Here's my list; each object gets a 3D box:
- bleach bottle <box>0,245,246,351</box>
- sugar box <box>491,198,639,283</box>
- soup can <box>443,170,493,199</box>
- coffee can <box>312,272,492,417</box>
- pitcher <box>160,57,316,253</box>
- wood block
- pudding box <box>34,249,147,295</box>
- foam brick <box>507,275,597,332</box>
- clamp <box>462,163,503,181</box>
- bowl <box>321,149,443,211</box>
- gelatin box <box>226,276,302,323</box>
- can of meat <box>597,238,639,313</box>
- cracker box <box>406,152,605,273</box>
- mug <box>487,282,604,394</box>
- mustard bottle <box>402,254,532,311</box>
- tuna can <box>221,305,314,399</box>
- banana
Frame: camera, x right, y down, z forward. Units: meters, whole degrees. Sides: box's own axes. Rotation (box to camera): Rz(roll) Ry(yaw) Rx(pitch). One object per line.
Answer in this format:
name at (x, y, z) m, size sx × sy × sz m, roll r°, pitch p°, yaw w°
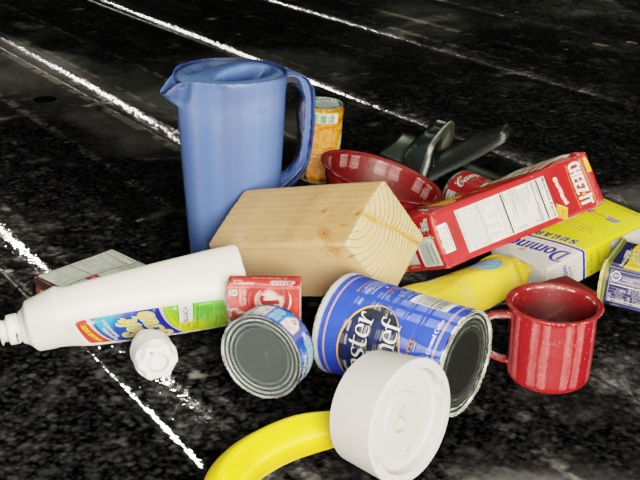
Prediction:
bleach bottle at (-0.202, 0.071, 1.103) m, size 0.250 × 0.103 × 0.068 m, roll -12°, pitch 61°, yaw -12°
sugar box at (0.301, 0.005, 1.279) m, size 0.176 × 0.048 × 0.093 m, roll -21°, pitch 31°, yaw -28°
soup can at (0.217, -0.044, 1.396) m, size 0.068 × 0.068 × 0.102 m, roll -14°, pitch 27°, yaw -31°
coffee can at (0.078, 0.097, 1.013) m, size 0.140 × 0.103 × 0.102 m, roll 16°, pitch 27°, yaw 32°
pitcher at (-0.095, -0.092, 1.278) m, size 0.149 × 0.243 × 0.144 m, roll 8°, pitch 24°, yaw 17°
wood block at (-0.007, 0.001, 1.152) m, size 0.207 × 0.090 × 0.090 m, roll -2°, pitch 47°, yaw 44°
pudding box at (-0.249, 0.052, 1.199) m, size 0.090 × 0.039 × 0.113 m, roll 19°, pitch 27°, yaw 38°
foam brick at (0.246, 0.076, 1.128) m, size 0.078 × 0.053 × 0.051 m, roll -12°, pitch 25°, yaw -27°
clamp at (0.295, -0.056, 1.449) m, size 0.164 × 0.036 × 0.210 m, roll 4°, pitch 25°, yaw -17°
bowl at (0.072, -0.059, 1.357) m, size 0.162 × 0.055 × 0.162 m, roll 16°, pitch 21°, yaw -6°
gelatin box at (-0.055, 0.080, 1.070) m, size 0.073 × 0.089 × 0.030 m, roll 1°, pitch 23°, yaw 2°
can of meat at (0.367, 0.044, 1.203) m, size 0.084 × 0.057 × 0.101 m, roll 14°, pitch 27°, yaw 25°
cracker box at (0.190, -0.029, 1.234) m, size 0.213 × 0.072 × 0.164 m, roll -22°, pitch 2°, yaw -19°
mug at (0.214, 0.096, 1.043) m, size 0.117 × 0.081 × 0.093 m, roll 2°, pitch 23°, yaw 3°
mustard bottle at (0.162, 0.055, 1.157) m, size 0.191 × 0.058 × 0.096 m, roll -17°, pitch -1°, yaw -37°
tuna can at (-0.049, 0.105, 1.014) m, size 0.086 × 0.086 × 0.033 m, roll 11°, pitch 24°, yaw 24°
banana at (-0.037, 0.185, 0.895) m, size 0.070 × 0.037 × 0.197 m, roll 32°, pitch 36°, yaw 24°
